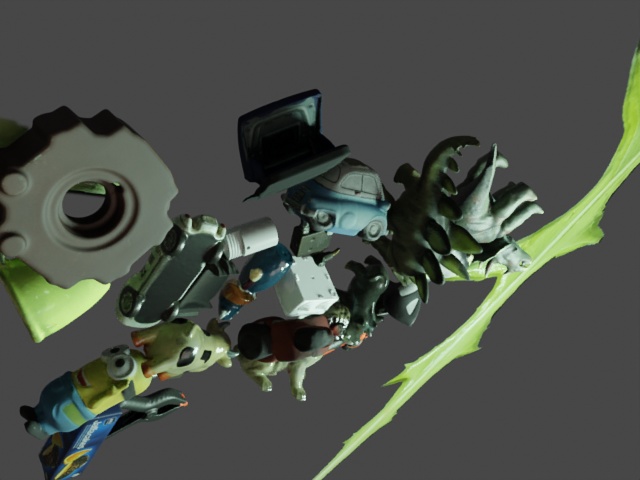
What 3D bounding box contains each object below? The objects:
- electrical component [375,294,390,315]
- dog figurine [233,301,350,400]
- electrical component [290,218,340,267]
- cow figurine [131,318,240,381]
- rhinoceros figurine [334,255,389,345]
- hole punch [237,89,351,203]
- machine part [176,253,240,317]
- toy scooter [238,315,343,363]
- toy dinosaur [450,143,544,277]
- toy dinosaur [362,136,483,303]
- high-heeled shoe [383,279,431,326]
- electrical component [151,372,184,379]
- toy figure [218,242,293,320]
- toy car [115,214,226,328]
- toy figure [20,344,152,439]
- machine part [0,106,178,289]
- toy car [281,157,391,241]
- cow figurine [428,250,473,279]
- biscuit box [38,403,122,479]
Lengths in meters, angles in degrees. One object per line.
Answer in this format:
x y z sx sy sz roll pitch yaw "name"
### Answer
0.130 0.140 1.163 0.075 0.047 0.119 1 166 -42 "electrical component"
-0.052 0.175 0.996 0.172 0.121 0.190 20 106 -20 "dog figurine"
-0.003 -0.001 0.850 0.078 0.045 0.102 -15 143 -33 "electrical component"
-0.202 0.166 0.840 0.127 0.085 0.194 -19 162 -6 "cow figurine"
0.081 0.119 1.033 0.073 0.112 0.190 -14 136 -40 "rhinoceros figurine"
-0.039 -0.110 0.645 0.142 0.092 0.116 -27 178 -18 "hole punch"
-0.178 0.073 0.784 0.084 0.039 0.139 15 130 -47 "machine part"
-0.038 0.160 0.898 0.184 0.075 0.135 -9 176 35 "toy scooter"
0.310 -0.049 1.033 0.192 0.131 0.404 -44 142 12 "toy dinosaur"
0.155 -0.026 0.824 0.105 0.199 0.470 -32 151 -13 "toy dinosaur"
0.217 0.099 1.106 0.249 0.145 0.086 -6 139 -37 "high-heeled shoe"
-0.250 0.217 0.931 0.094 0.021 0.063 8 129 -50 "electrical component"
-0.107 0.066 0.830 0.154 0.058 0.064 -41 144 18 "toy figure"
-0.199 0.042 0.710 0.073 0.056 0.201 16 121 -46 "toy car"
-0.340 0.223 0.796 0.180 0.082 0.089 -33 161 -13 "toy figure"
-0.227 -0.037 0.522 0.179 0.056 0.179 -23 130 -32 "machine part"
0.031 -0.065 0.756 0.161 0.109 0.102 10 106 -37 "toy car"
0.235 0.019 1.009 0.098 0.068 0.167 1 155 20 "cow figurine"
-0.400 0.322 0.891 0.063 0.059 0.202 4 131 -47 "biscuit box"
